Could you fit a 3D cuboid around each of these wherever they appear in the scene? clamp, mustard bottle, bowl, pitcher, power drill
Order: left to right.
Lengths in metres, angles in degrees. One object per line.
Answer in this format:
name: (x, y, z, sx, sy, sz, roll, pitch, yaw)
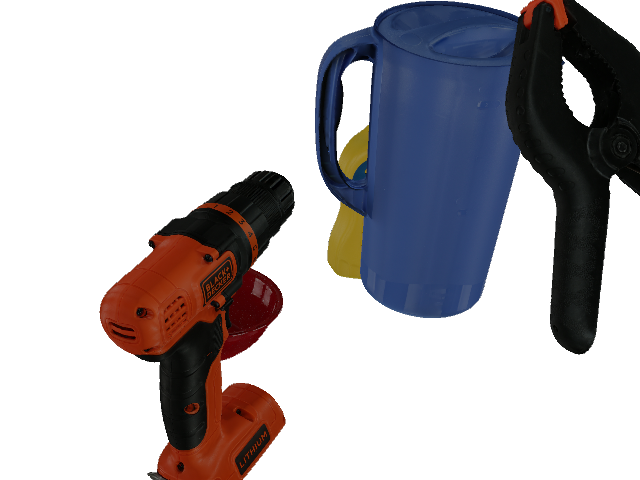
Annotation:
bowl: (-0.121, 0.080, 1.115, 0.162, 0.055, 0.162, 5, 27, -3)
power drill: (-0.067, 0.064, 0.713, 0.057, 0.188, 0.184, 13, 35, 28)
mustard bottle: (0.064, -0.057, 1.087, 0.096, 0.192, 0.058, -1, 24, -16)
pitcher: (0.086, -0.062, 0.863, 0.149, 0.243, 0.144, 26, 37, 29)
clamp: (0.131, -0.033, 0.518, 0.120, 0.171, 0.039, -34, 4, -23)
